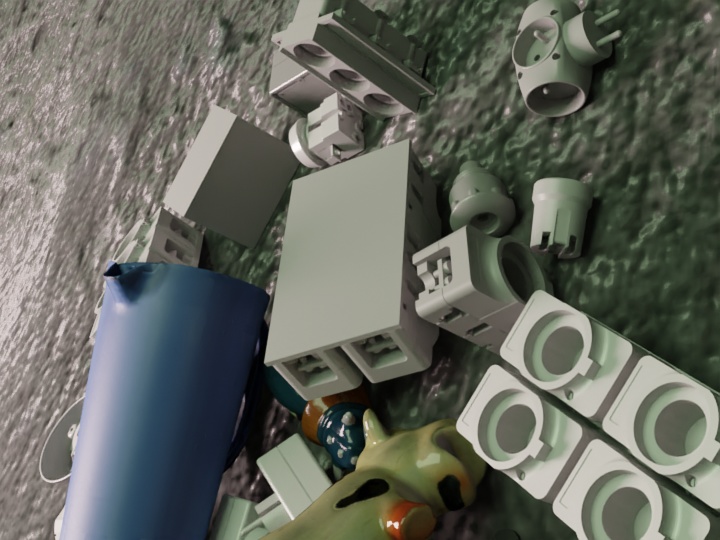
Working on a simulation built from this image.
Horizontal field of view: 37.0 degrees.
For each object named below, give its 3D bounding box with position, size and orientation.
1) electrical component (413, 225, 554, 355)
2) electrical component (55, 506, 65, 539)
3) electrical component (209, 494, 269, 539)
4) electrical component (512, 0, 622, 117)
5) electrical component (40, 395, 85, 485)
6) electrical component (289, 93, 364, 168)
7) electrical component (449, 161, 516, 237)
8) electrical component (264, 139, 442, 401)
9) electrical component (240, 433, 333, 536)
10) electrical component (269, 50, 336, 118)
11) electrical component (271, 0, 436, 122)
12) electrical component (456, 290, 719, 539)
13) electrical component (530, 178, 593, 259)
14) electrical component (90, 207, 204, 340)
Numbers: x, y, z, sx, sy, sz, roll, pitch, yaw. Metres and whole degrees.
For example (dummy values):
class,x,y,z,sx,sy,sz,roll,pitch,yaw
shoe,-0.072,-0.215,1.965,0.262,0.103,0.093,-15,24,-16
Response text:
class,x,y,z,sx,sy,sz,roll,pitch,yaw
electrical component,0.087,0.013,0.714,0.056,0.089,0.050,-30,49,37
electrical component,-0.231,0.231,0.971,0.051,0.080,0.080,-19,55,49
electrical component,-0.076,0.214,0.823,0.077,0.047,0.065,0,70,50
electrical component,0.154,-0.161,0.774,0.079,0.044,0.077,-23,52,41
electrical component,-0.262,0.167,1.056,0.099,0.064,0.099,-27,50,38
electrical component,-0.030,-0.122,0.968,0.055,0.048,0.066,-25,51,30
electrical component,0.087,-0.055,0.793,0.048,0.048,0.062,-40,37,28
electrical component,0.000,0.000,0.807,0.105,0.060,0.186,-17,43,23
electrical component,-0.051,0.178,0.784,0.076,0.047,0.083,-33,46,-8
electrical component,-0.030,-0.189,0.993,0.096,0.062,0.061,-22,53,41
electrical component,-0.001,-0.184,0.907,0.079,0.121,0.063,-5,63,48
electrical component,0.146,0.096,0.619,0.105,0.060,0.186,-60,37,5
electrical component,0.135,-0.034,0.727,0.040,0.040,0.046,-4,71,49
electrical component,-0.209,0.011,1.048,0.089,0.062,0.150,-49,20,19
